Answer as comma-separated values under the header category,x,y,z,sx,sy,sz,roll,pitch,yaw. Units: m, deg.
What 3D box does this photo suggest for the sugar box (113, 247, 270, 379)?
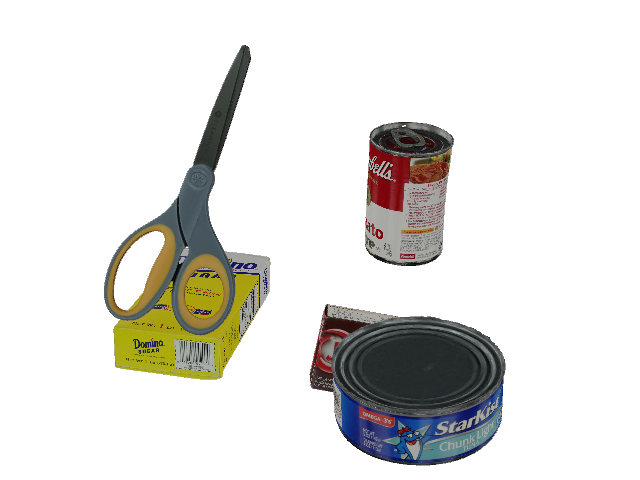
category,x,y,z,sx,sy,sz,roll,pitch,yaw
sugar box,-0.109,0.059,0.948,0.093,0.048,0.176,6,25,9

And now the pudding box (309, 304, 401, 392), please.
category,x,y,z,sx,sy,sz,roll,pitch,yaw
pudding box,0.051,0.124,1.163,0.113,0.090,0.039,9,24,-5

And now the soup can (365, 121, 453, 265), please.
category,x,y,z,sx,sy,sz,roll,pitch,yaw
soup can,0.072,-0.039,0.882,0.068,0.102,0.068,1,28,-1

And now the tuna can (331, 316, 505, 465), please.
category,x,y,z,sx,sy,sz,roll,pitch,yaw
tuna can,0.048,0.074,0.533,0.086,0.034,0.086,-2,27,1

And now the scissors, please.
category,x,y,z,sx,sy,sz,roll,pitch,yaw
scissors,-0.069,-0.024,0.718,0.096,0.202,0.016,34,-2,2
